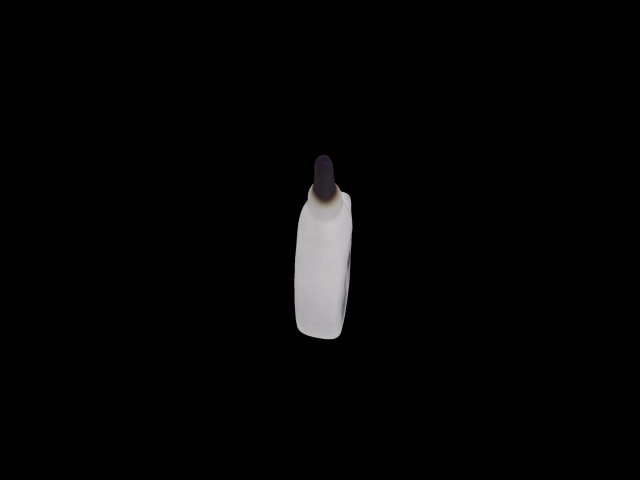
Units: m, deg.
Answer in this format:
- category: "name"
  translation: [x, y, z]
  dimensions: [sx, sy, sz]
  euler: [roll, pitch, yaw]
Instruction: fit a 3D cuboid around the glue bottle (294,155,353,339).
- category: "glue bottle"
  translation: [0.004, 0.001, 0.400]
  dimensions: [0.037, 0.173, 0.078]
  euler: [8, 56, 6]
